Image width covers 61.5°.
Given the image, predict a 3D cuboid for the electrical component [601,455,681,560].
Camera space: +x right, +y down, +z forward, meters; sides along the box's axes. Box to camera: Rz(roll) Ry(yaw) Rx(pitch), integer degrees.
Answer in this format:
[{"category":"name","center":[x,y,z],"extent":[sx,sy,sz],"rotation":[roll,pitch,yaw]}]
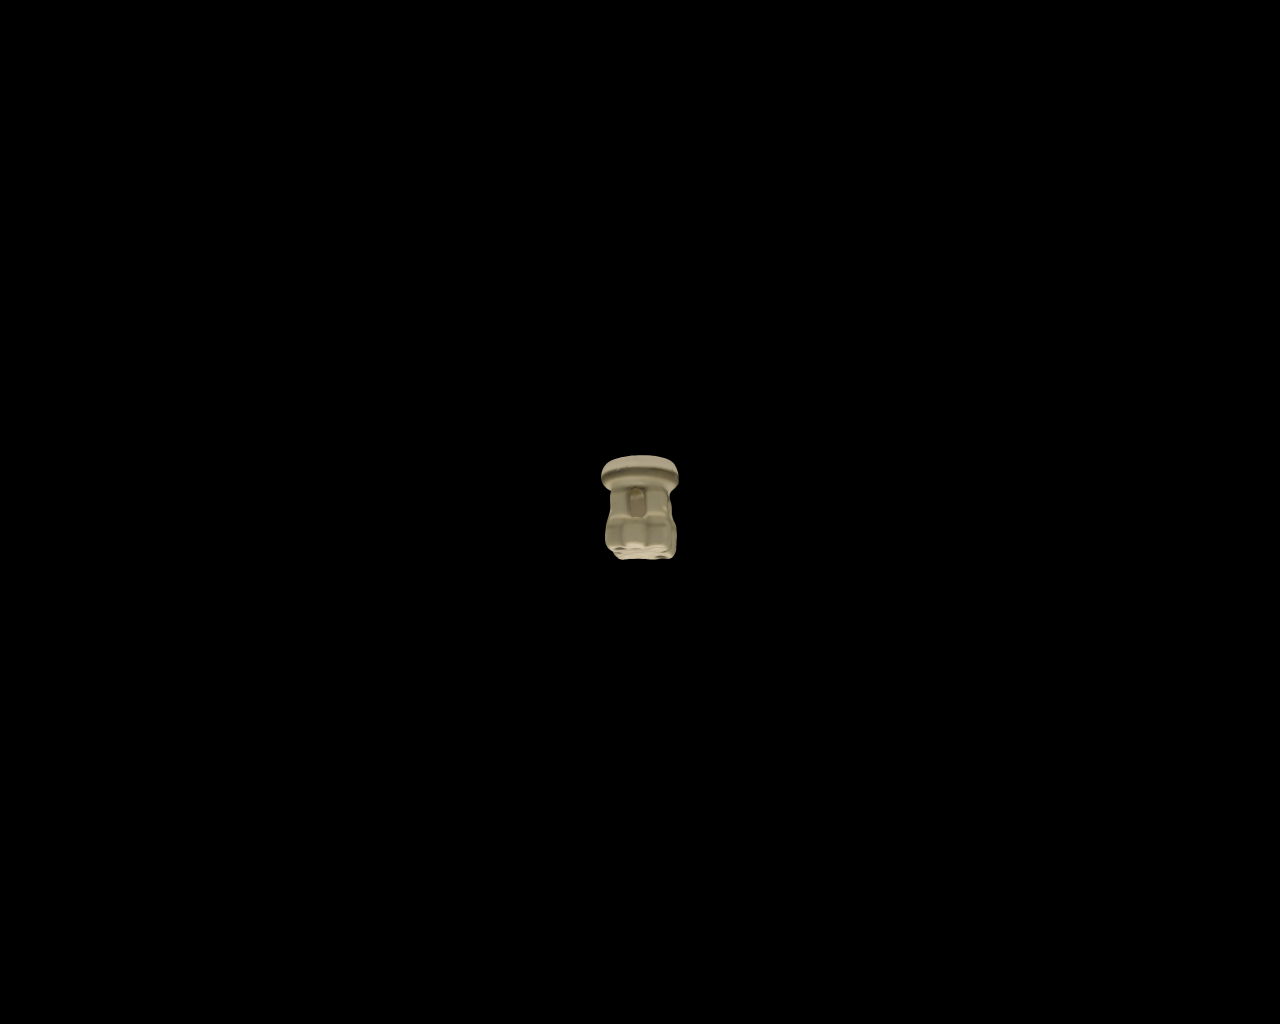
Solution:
[{"category":"electrical component","center":[0.001,-0.003,0.650],"extent":[0.048,0.055,0.066],"rotation":[-2,-14,7]}]
